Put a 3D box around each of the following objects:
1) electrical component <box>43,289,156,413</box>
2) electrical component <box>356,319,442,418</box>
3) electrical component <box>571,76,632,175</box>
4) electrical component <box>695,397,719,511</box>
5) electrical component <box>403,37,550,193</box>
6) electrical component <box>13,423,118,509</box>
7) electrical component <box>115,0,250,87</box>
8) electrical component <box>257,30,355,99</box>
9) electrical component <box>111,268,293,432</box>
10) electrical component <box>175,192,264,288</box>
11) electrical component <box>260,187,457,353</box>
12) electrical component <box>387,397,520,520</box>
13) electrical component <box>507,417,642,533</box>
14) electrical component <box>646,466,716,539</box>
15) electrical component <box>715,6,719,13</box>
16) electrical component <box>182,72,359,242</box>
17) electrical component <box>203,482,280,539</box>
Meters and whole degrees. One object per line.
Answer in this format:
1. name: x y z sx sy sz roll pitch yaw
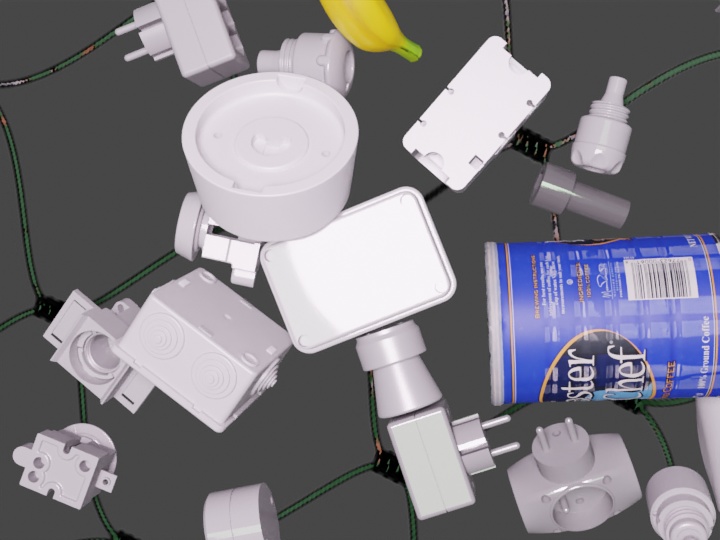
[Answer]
1. electrical component: -0.164 0.051 0.721 0.081 0.064 0.042 40 110 4
2. electrical component: 0.025 0.065 0.710 0.045 0.045 0.055 -19 89 6
3. electrical component: 0.160 -0.094 0.697 0.035 0.035 0.061 15 90 6
4. electrical component: 0.261 0.110 0.686 0.079 0.043 0.077 -11 89 3
5. electrical component: 0.075 -0.098 0.695 0.050 0.056 0.089 41 95 4
6. electrical component: -0.194 0.131 0.731 0.066 0.055 0.048 21 94 5
7. electrical component: -0.127 -0.164 0.720 0.076 0.047 0.083 -20 89 7
8. electrical component: -0.037 -0.136 0.714 0.062 0.048 0.048 5 92 16
9. electrical component: -0.098 0.048 0.698 0.100 0.100 0.048 37 108 4
10. electrical component: -0.092 -0.026 0.721 0.055 0.048 0.066 12 93 -1
11. electrical component: 0.000 0.000 0.705 0.113 0.057 0.078 -22 89 6
12. electrical component: 0.065 0.117 0.706 0.077 0.047 0.065 -19 89 6
13. electrical component: 0.133 0.125 0.690 0.077 0.044 0.079 -19 124 6
14. electrical component: 0.204 0.155 0.679 0.040 0.078 0.040 2 106 8
15. electrical component: 0.266 -0.171 0.639 0.063 0.121 0.078 -36 87 3
16. electrical component: -0.055 -0.067 0.680 0.108 0.060 0.108 0 52 0
17. electrical component: -0.053 0.210 0.719 0.074 0.052 0.138 -12 90 6
